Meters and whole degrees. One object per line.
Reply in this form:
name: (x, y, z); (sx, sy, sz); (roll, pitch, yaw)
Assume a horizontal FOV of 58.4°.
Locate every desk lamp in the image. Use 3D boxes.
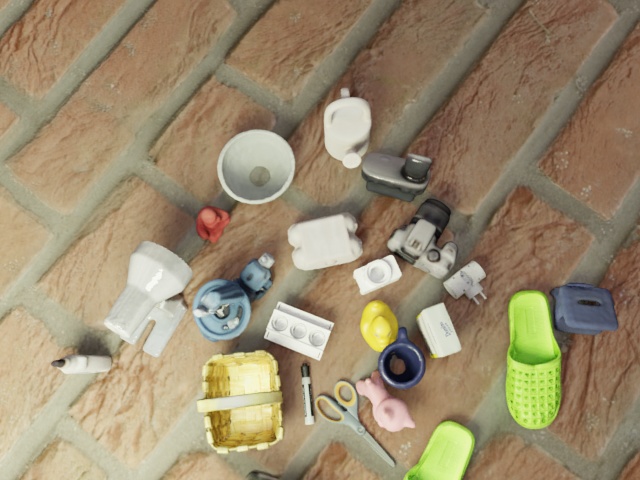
desk lamp: (-0.330, 0.119, 1.119); (0.118, 0.213, 0.203); (26, 80, 7)

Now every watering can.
watering can: (0.061, -0.237, 1.194); (0.101, 0.194, 0.173); (-27, 78, -4)

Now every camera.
camera: (0.230, -0.010, 1.188); (0.143, 0.101, 0.137); (31, 80, 8)

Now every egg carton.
egg carton: (0.011, 0.004, 1.207); (0.150, 0.069, 0.107); (-14, 78, -1)

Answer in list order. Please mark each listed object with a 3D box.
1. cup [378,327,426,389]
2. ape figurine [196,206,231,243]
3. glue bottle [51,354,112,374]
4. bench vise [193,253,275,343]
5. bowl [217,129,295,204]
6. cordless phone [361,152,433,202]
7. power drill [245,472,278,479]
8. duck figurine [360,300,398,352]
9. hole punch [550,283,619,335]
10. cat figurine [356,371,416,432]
cup: (0.159, 0.235, 1.140); (0.091, 0.095, 0.118); (1, 78, 2)
ape figurine: (-0.231, -0.042, 1.213); (0.078, 0.092, 0.076); (-21, 78, -3)
glue bottle: (-0.475, 0.242, 1.117); (0.078, 0.173, 0.037); (-4, 77, 1)
bench vise: (-0.180, 0.100, 1.115); (0.121, 0.220, 0.207); (22, 79, 7)
bowl: (-0.133, -0.150, 1.242); (0.167, 0.075, 0.167); (0, 78, 2)
cordless phone: (0.160, -0.155, 1.178); (0.147, 0.185, 0.094); (12, 78, 5)
power drill: (-0.116, 0.484, 1.036); (0.229, 0.208, 0.076); (16, 79, 5)
duck figurine: (0.122, 0.172, 1.159); (0.077, 0.086, 0.104); (-9, 78, 0)
hole punch: (0.531, 0.136, 1.152); (0.108, 0.091, 0.101); (4, 78, 3)
cat figurine: (0.127, 0.319, 1.111); (0.067, 0.118, 0.127); (-35, 79, -5)
